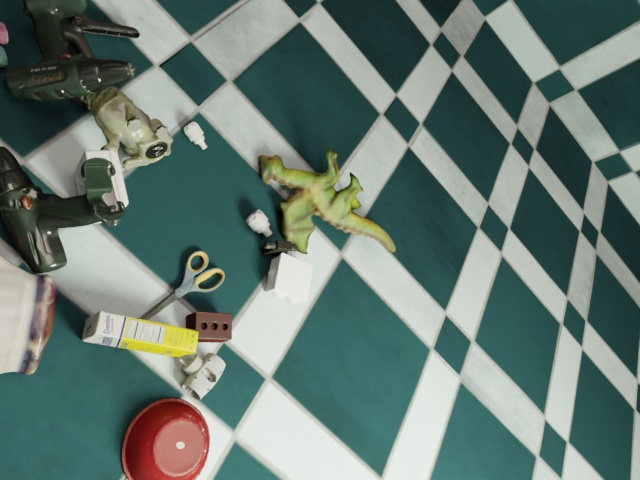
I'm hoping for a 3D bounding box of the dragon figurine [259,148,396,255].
[{"bbox_3d":[0.004,-0.064,1.266,0.246,0.121,0.408,-42,98,-23],"label":"dragon figurine"}]

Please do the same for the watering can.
[{"bbox_3d":[-0.510,0.073,0.763,0.223,0.103,0.351,12,78,-34],"label":"watering can"}]
